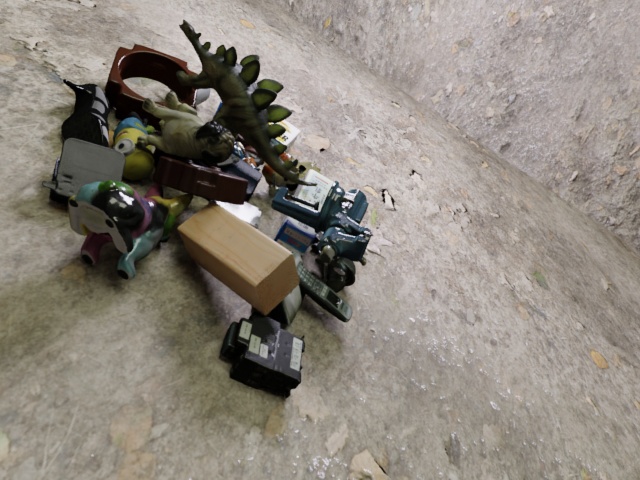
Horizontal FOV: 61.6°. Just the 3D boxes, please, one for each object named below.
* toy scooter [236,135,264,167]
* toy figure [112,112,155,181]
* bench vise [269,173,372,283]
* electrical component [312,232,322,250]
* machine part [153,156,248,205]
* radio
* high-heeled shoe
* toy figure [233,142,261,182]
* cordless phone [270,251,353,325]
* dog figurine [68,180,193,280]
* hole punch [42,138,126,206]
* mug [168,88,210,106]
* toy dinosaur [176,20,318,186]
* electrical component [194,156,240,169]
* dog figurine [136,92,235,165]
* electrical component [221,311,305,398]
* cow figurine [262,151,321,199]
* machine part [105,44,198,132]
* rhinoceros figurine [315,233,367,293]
[{"bbox_3d":[-0.189,-0.278,1.413,0.135,0.075,0.184,-39,79,-27],"label":"toy scooter"},{"bbox_3d":[-0.388,-0.197,1.122,0.089,0.082,0.180,17,32,-26],"label":"toy figure"},{"bbox_3d":[-0.005,-0.048,1.129,0.241,0.128,0.224,23,56,6],"label":"bench vise"},{"bbox_3d":[-0.003,-0.004,1.296,0.063,0.021,0.094,43,31,13],"label":"electrical component"},{"bbox_3d":[-0.226,-0.115,1.027,0.179,0.056,0.179,16,6,-2],"label":"machine part"},{"bbox_3d":[-0.251,-0.163,1.221,0.229,0.073,0.131,34,29,-6],"label":"radio"},{"bbox_3d":[-0.468,-0.233,1.133,0.249,0.086,0.145,66,7,16],"label":"high-heeled shoe"},{"bbox_3d":[-0.196,-0.192,1.325,0.154,0.064,0.058,47,36,14],"label":"toy figure"},{"bbox_3d":[-0.023,0.121,1.040,0.184,0.088,0.147,37,29,-6],"label":"cordless phone"},{"bbox_3d":[-0.305,-0.051,0.907,0.109,0.191,0.219,15,39,13],"label":"dog figurine"},{"bbox_3d":[-0.422,-0.105,0.968,0.142,0.092,0.116,17,64,-33],"label":"hole punch"},{"bbox_3d":[-0.365,-0.401,1.439,0.109,0.081,0.107,37,39,-4],"label":"mug"},{"bbox_3d":[-0.176,-0.300,1.234,0.471,0.199,0.105,59,22,-7],"label":"toy dinosaur"},{"bbox_3d":[-0.230,-0.190,1.167,0.102,0.045,0.078,-35,103,-54],"label":"electrical component"},{"bbox_3d":[-0.238,-0.206,1.067,0.191,0.121,0.172,20,29,10],"label":"dog figurine"},{"bbox_3d":[-0.095,0.186,0.896,0.134,0.058,0.115,28,29,-13],"label":"electrical component"},{"bbox_3d":[-0.069,-0.167,1.357,0.086,0.127,0.195,47,29,25],"label":"cow figurine"},{"bbox_3d":[-0.402,-0.361,1.291,0.201,0.087,0.201,15,50,-23],"label":"machine part"},{"bbox_3d":[0.043,0.039,1.211,0.112,0.073,0.190,32,38,-29],"label":"rhinoceros figurine"}]
